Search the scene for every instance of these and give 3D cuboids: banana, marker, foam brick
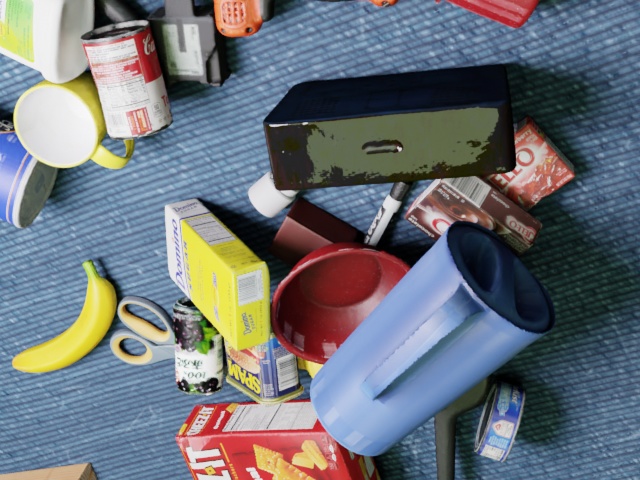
[{"bbox_3d":[-0.294,0.106,1.266,0.069,0.037,0.198,44,117,5],"label":"banana"},{"bbox_3d":[0.067,-0.019,1.133,0.020,0.020,0.121,26,119,-2],"label":"marker"},{"bbox_3d":[-0.008,0.001,1.142,0.078,0.051,0.053,30,121,-3],"label":"foam brick"}]

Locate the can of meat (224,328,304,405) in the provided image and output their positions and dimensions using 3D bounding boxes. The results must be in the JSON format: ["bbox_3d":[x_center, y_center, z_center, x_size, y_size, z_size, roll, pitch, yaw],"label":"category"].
[{"bbox_3d":[-0.066,0.124,1.190,0.102,0.057,0.084,23,124,52],"label":"can of meat"}]

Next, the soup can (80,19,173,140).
[{"bbox_3d":[-0.187,-0.156,1.042,0.068,0.068,0.102,-6,114,14],"label":"soup can"}]

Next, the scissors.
[{"bbox_3d":[-0.165,0.145,1.266,0.201,0.016,0.096,40,115,-9],"label":"scissors"}]

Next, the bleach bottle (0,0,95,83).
[{"bbox_3d":[-0.345,-0.245,1.063,0.251,0.068,0.103,23,124,17],"label":"bleach bottle"}]

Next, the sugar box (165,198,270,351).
[{"bbox_3d":[-0.110,0.032,1.117,0.048,0.176,0.093,-15,120,-28],"label":"sugar box"}]

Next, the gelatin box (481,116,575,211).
[{"bbox_3d":[0.199,-0.069,1.074,0.089,0.030,0.073,-39,103,25],"label":"gelatin box"}]

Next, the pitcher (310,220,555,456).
[{"bbox_3d":[0.095,0.106,1.031,0.149,0.145,0.243,24,125,-30],"label":"pitcher"}]

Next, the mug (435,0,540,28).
[{"bbox_3d":[0.164,-0.254,0.964,0.081,0.093,0.117,21,82,-5],"label":"mug"}]

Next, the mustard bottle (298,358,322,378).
[{"bbox_3d":[0.046,0.132,1.179,0.192,0.058,0.096,6,105,24],"label":"mustard bottle"}]

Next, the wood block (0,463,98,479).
[{"bbox_3d":[-0.390,0.361,1.382,0.206,0.090,0.090,-11,114,17],"label":"wood block"}]

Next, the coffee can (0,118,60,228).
[{"bbox_3d":[-0.363,-0.085,1.143,0.140,0.102,0.103,22,119,1],"label":"coffee can"}]

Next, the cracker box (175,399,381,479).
[{"bbox_3d":[-0.044,0.274,1.256,0.214,0.072,0.164,-7,116,26],"label":"cracker box"}]

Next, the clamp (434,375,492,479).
[{"bbox_3d":[0.136,0.182,1.207,0.164,0.036,0.210,42,115,0],"label":"clamp"}]

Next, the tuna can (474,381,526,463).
[{"bbox_3d":[0.198,0.200,1.179,0.034,0.086,0.086,17,119,5],"label":"tuna can"}]

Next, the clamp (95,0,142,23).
[{"bbox_3d":[-0.253,-0.254,1.073,0.120,0.039,0.171,-20,109,16],"label":"clamp"}]

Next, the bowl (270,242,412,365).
[{"bbox_3d":[0.026,0.056,1.104,0.162,0.055,0.162,-4,129,-5],"label":"bowl"}]

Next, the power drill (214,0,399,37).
[{"bbox_3d":[-0.016,-0.285,0.994,0.188,0.057,0.184,1,109,13],"label":"power drill"}]

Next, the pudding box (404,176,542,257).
[{"bbox_3d":[0.154,-0.019,1.080,0.113,0.039,0.090,38,148,-2],"label":"pudding box"}]
